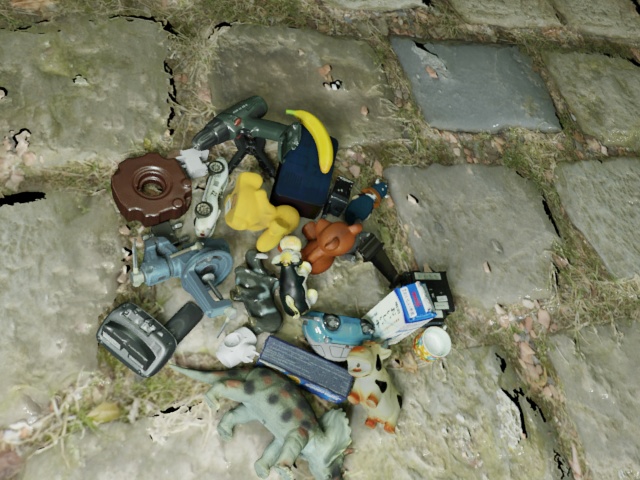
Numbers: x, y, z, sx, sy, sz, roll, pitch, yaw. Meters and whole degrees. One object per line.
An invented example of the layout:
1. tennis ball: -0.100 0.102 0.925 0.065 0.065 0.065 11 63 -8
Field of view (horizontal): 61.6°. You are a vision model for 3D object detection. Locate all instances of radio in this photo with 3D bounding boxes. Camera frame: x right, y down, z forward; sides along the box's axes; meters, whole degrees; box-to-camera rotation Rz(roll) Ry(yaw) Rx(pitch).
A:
1. radio: -0.038 -0.172 1.344 0.131 0.073 0.229 18 61 -11

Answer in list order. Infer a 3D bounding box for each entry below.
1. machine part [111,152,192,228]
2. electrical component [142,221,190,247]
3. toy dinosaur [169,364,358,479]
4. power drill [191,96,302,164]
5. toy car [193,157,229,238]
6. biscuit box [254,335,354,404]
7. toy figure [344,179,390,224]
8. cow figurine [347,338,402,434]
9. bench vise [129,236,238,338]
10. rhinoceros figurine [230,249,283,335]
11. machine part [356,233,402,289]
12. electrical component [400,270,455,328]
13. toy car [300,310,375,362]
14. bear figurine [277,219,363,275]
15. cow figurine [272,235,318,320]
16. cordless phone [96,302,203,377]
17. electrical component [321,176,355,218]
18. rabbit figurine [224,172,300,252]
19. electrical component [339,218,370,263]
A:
1. machine part: -0.378 -0.116 1.205 0.179 0.056 0.179 8 61 -14
2. electrical component: -0.340 -0.006 1.180 0.094 0.021 0.063 -22 73 -28
3. toy dinosaur: -0.091 0.329 1.044 0.405 0.131 0.192 44 46 12
4. power drill: -0.163 -0.252 1.285 0.208 0.085 0.232 19 48 21
5. toy car: -0.247 -0.099 1.231 0.056 0.073 0.202 14 60 -8
6. biscuit box: -0.032 0.272 1.121 0.203 0.059 0.063 26 57 -4
7. toy figure: 0.120 -0.100 1.370 0.058 0.064 0.154 16 44 34
8. cow figurine: 0.114 0.290 1.106 0.194 0.086 0.127 61 42 -30
9. bench vise: -0.258 0.079 1.096 0.223 0.128 0.241 -10 47 -44
10. rhinoceros figurine: -0.133 0.111 1.162 0.112 0.073 0.190 -10 68 -22
11. machine part: 0.146 0.053 1.289 0.138 0.039 0.084 54 48 -7
12. electrical component: 0.256 0.142 1.291 0.115 0.058 0.134 3 63 -16
13. toy car: 0.032 0.210 1.161 0.161 0.109 0.103 15 82 -25
14. bear figurine: 0.001 -0.001 1.195 0.120 0.195 0.132 -37 79 -28
15. cow figurine: -0.061 0.079 1.139 0.098 0.068 0.167 -49 129 -65
16. cordless phone: -0.332 0.166 1.073 0.147 0.088 0.184 38 47 4
17. electrical component: 0.040 -0.093 1.328 0.048 0.074 0.119 22 55 -6
18. rabbit figurine: -0.118 -0.058 1.215 0.173 0.122 0.162 18 32 -30
19. electrical component: 0.083 0.007 1.297 0.045 0.078 0.102 17 47 29
